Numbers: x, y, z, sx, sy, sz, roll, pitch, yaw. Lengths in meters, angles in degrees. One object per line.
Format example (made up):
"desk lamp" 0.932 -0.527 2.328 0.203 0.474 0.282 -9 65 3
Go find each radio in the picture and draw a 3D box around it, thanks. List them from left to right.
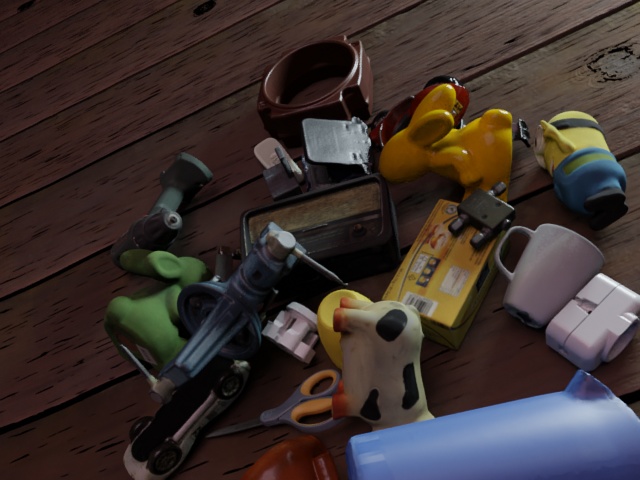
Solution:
"radio" -0.002 -0.002 0.782 0.230 0.073 0.131 -16 50 14

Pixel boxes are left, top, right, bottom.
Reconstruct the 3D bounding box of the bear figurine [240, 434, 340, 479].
"bear figurine" 0.007 0.299 0.540 0.196 0.131 0.120 40 78 22

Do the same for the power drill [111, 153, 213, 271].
"power drill" -0.251 -0.047 0.885 0.232 0.086 0.207 -32 34 43

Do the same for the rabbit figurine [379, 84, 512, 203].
"rabbit figurine" 0.164 -0.114 0.719 0.173 0.162 0.122 1 47 15

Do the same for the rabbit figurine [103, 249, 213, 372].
"rabbit figurine" -0.234 0.082 0.790 0.121 0.158 0.170 1 40 36

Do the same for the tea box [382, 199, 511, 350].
"tea box" 0.162 0.039 0.679 0.098 0.068 0.169 21 64 33

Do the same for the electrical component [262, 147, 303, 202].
"electrical component" -0.057 -0.086 0.842 0.048 0.119 0.075 -27 51 2

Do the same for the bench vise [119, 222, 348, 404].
"bench vise" -0.109 0.090 0.637 0.224 0.129 0.241 -33 13 42

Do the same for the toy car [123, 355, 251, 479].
"toy car" -0.171 0.222 0.701 0.074 0.056 0.202 25 67 43

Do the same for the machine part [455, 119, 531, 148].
"machine part" 0.242 -0.151 0.807 0.139 0.039 0.084 -1 50 33

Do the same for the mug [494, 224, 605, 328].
"mug" 0.252 0.040 0.622 0.110 0.080 0.107 34 80 8

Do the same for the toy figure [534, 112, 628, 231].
"toy figure" 0.341 -0.094 0.694 0.089 0.082 0.180 -5 43 -3

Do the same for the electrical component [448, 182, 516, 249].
"electrical component" 0.204 -0.032 0.656 0.094 0.021 0.063 -40 50 -13

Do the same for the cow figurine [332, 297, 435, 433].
"cow figurine" 0.078 0.162 0.575 0.127 0.085 0.194 0 94 13

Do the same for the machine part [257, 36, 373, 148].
"machine part" -0.008 -0.276 0.988 0.201 0.087 0.201 -9 50 19

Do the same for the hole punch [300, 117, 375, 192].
"hole punch" 0.024 -0.130 0.873 0.116 0.092 0.142 0 47 -9

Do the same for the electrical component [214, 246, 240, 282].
"electrical component" -0.135 0.058 0.801 0.045 0.078 0.102 2 45 -9

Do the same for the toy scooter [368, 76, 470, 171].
"toy scooter" 0.143 -0.167 0.827 0.184 0.075 0.135 -19 42 43
